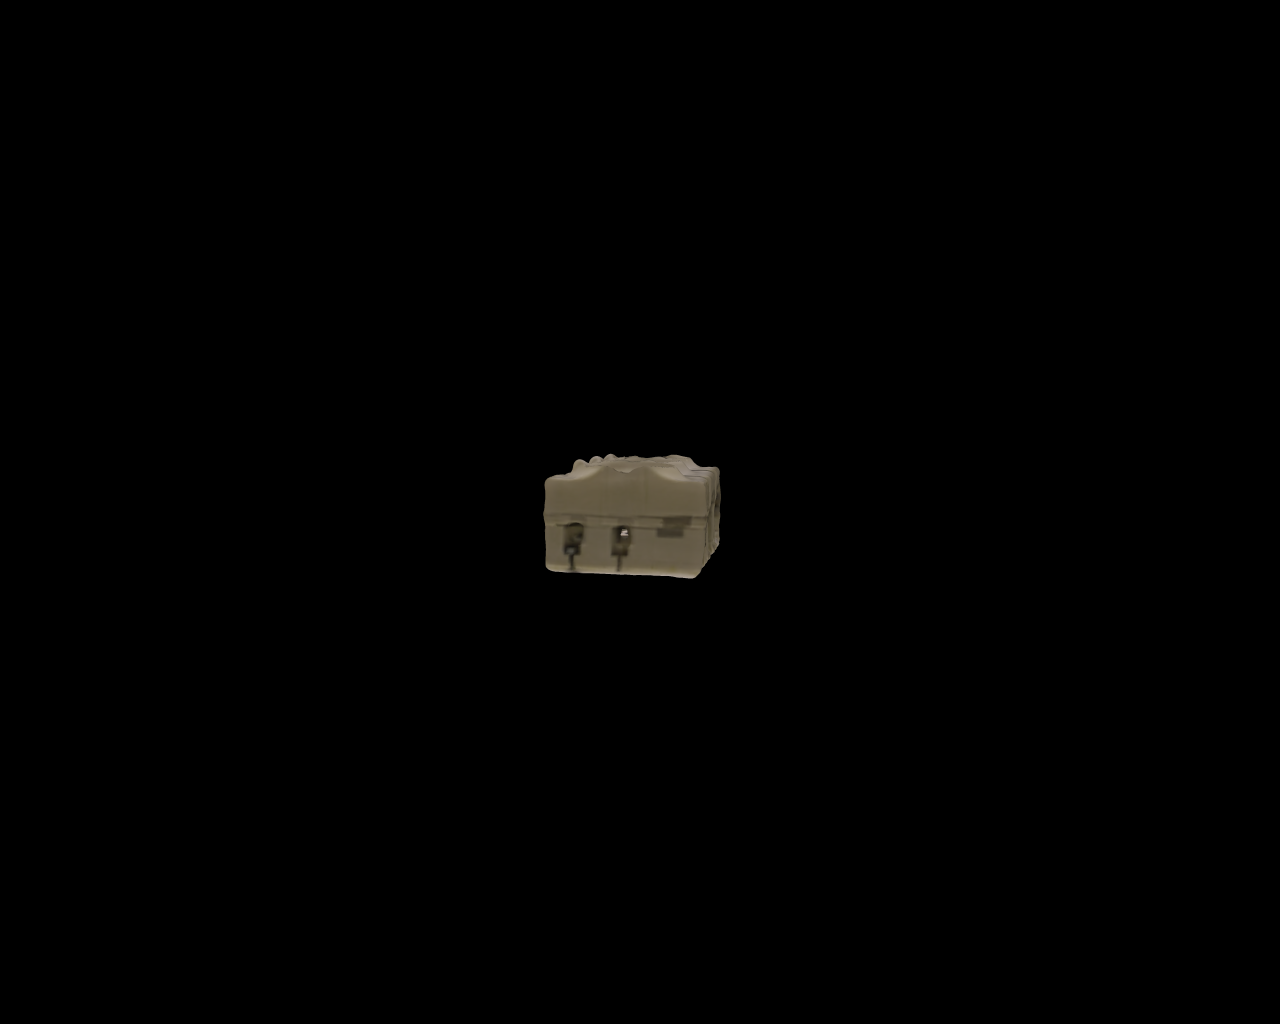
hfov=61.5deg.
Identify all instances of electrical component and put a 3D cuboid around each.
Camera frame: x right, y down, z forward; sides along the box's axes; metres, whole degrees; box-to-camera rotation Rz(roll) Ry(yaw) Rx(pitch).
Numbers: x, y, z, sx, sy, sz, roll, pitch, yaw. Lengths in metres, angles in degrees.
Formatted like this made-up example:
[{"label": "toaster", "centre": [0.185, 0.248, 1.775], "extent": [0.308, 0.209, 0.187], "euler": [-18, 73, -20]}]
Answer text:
[{"label": "electrical component", "centre": [0.001, -0.003, 0.650], "extent": [0.089, 0.061, 0.150], "euler": [1, 5, 7]}]
